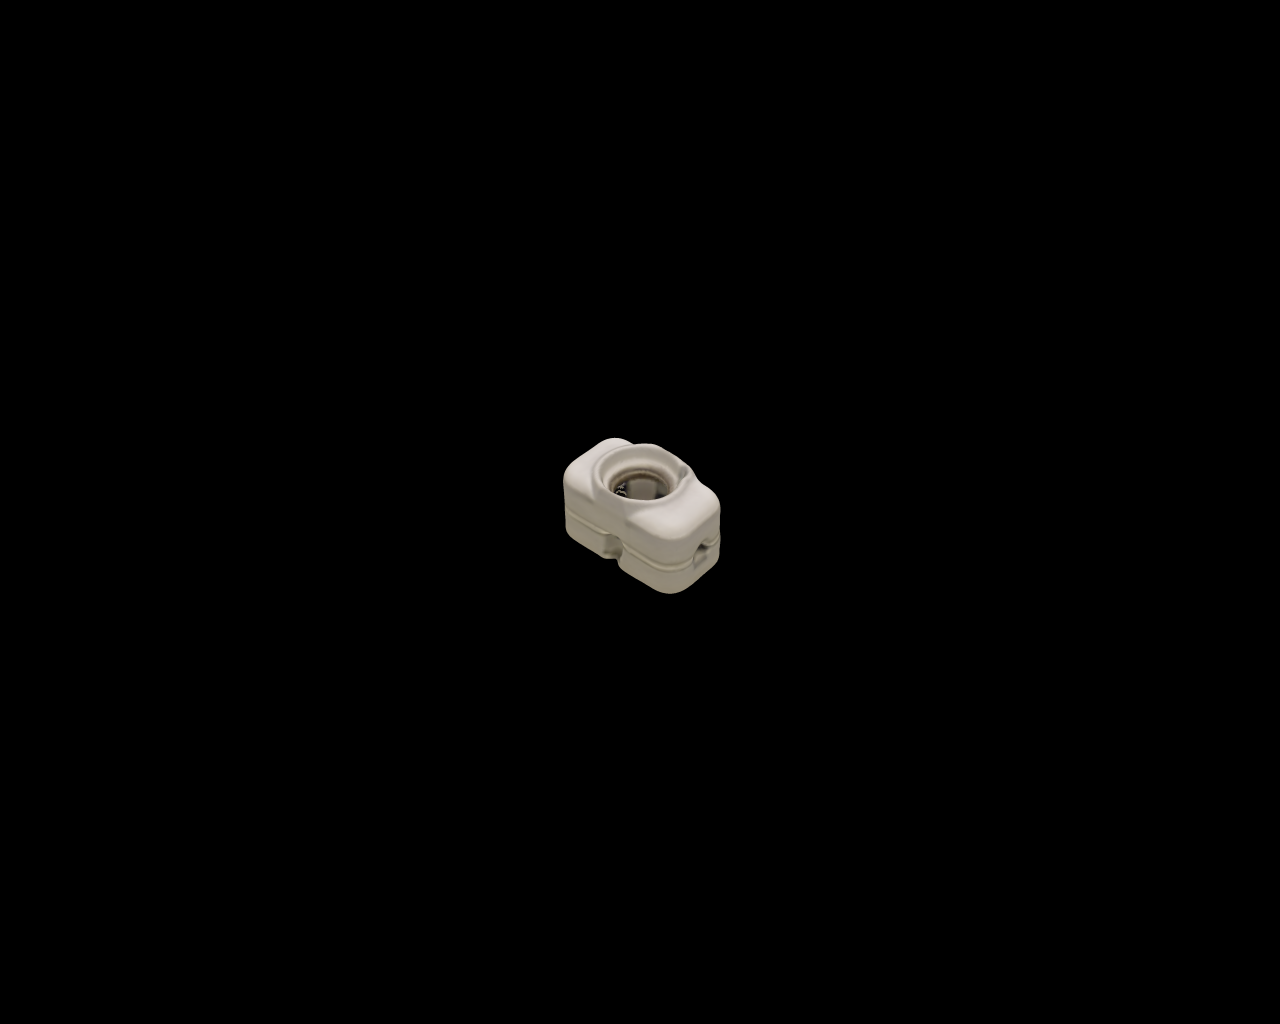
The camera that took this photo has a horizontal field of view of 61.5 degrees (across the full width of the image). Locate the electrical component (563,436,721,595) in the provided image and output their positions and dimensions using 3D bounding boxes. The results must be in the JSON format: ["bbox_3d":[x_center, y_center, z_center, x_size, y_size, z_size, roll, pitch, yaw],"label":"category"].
[{"bbox_3d":[0.001,-0.003,0.650,0.095,0.059,0.054,31,51,30],"label":"electrical component"}]
